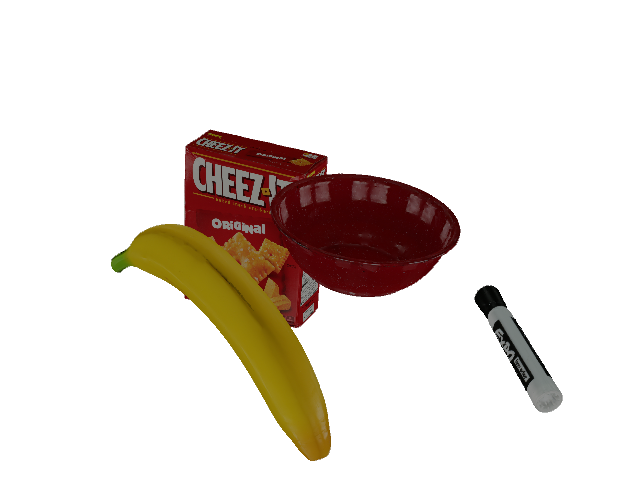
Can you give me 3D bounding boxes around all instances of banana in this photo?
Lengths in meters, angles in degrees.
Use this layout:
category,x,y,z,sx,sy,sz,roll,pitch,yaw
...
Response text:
category,x,y,z,sx,sy,sz,roll,pitch,yaw
banana,-0.056,0.048,0.657,0.037,0.070,0.198,-30,61,-35

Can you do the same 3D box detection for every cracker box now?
category,x,y,z,sx,sy,sz,roll,pitch,yaw
cracker box,-0.084,-0.012,1.313,0.164,0.214,0.072,14,29,20

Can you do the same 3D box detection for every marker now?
category,x,y,z,sx,sy,sz,roll,pitch,yaw
marker,0.131,0.069,0.722,0.020,0.020,0.121,0,33,-15

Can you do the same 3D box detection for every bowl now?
category,x,y,z,sx,sy,sz,roll,pitch,yaw
bowl,0.035,0.002,0.909,0.162,0.055,0.162,6,28,-3
